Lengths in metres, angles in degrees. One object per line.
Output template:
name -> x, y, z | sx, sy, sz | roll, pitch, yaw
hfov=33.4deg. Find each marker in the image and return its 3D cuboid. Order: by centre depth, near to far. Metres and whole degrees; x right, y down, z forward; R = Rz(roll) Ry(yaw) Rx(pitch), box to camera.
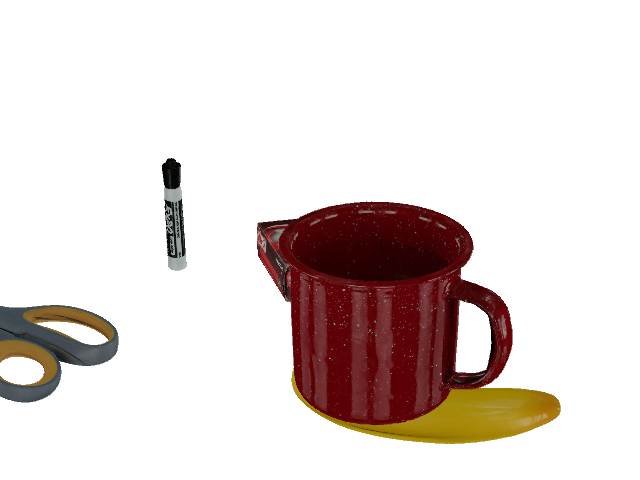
marker -> -0.147, -0.026, 1.075 | 0.020, 0.121, 0.020 | 0, 29, 0

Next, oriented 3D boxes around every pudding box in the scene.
pudding box -> 0.011, 0.011, 0.898 | 0.113, 0.039, 0.090 | -5, 26, -17

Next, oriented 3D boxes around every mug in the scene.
mug -> 0.037, 0.038, 0.519 | 0.117, 0.081, 0.093 | 12, 28, 26

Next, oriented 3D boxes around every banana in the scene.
banana -> 0.056, 0.105, 0.715 | 0.198, 0.037, 0.069 | 9, 34, 26

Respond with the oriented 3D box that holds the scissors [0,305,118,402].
scissors -> -0.233, 0.059, 0.703 | 0.202, 0.016, 0.096 | 10, 34, 11
